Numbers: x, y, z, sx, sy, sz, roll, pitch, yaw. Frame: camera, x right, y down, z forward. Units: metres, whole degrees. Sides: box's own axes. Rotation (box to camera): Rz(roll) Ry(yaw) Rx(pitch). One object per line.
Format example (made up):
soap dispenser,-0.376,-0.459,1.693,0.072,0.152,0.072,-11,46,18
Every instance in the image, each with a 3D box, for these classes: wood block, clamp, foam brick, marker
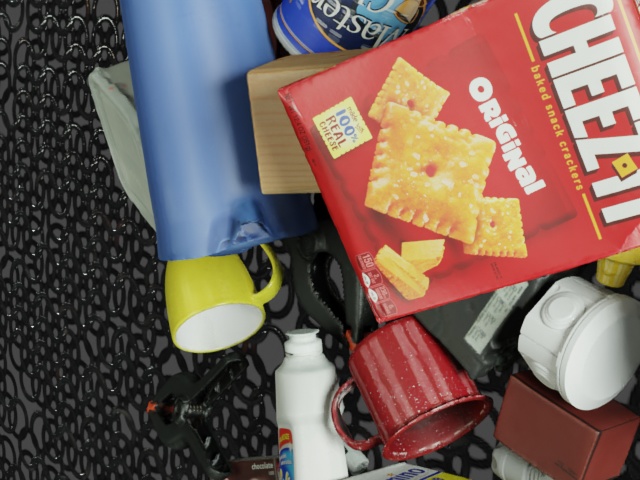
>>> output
wood block,0.065,-0.087,0.738,0.206,0.090,0.091,0,106,22
clamp,-0.122,0.162,1.064,0.172,0.039,0.120,8,78,56
foam brick,0.170,0.130,0.742,0.078,0.051,0.053,33,120,40
clamp,-0.006,0.001,0.931,0.165,0.036,0.210,-30,72,46
marker,0.000,0.161,0.953,0.121,0.020,0.020,45,125,35

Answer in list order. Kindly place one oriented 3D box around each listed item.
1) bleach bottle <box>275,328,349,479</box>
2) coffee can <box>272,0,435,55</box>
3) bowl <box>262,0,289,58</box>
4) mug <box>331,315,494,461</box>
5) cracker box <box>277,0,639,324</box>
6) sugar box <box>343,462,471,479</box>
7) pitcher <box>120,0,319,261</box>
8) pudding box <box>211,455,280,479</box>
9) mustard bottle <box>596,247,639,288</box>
bleach bottle,-0.005,0.198,0.897,0.103,0.068,0.251,-159,63,-77
coffee can,0.040,-0.200,0.811,0.103,0.102,0.140,57,131,27
bowl,-0.069,-0.175,0.967,0.162,0.055,0.162,7,99,47
mug,0.063,0.117,0.819,0.117,0.093,0.081,-29,62,4
cracker box,0.104,-0.057,0.640,0.214,0.072,0.164,-19,99,26
sugar box,0.096,0.209,0.799,0.177,0.093,0.048,6,98,47
pitcher,-0.091,-0.110,0.869,0.149,0.144,0.243,-7,97,34
pudding box,-0.056,0.251,1.008,0.114,0.039,0.090,-18,80,47
mustard bottle,0.208,-0.061,0.674,0.096,0.058,0.192,22,111,30
